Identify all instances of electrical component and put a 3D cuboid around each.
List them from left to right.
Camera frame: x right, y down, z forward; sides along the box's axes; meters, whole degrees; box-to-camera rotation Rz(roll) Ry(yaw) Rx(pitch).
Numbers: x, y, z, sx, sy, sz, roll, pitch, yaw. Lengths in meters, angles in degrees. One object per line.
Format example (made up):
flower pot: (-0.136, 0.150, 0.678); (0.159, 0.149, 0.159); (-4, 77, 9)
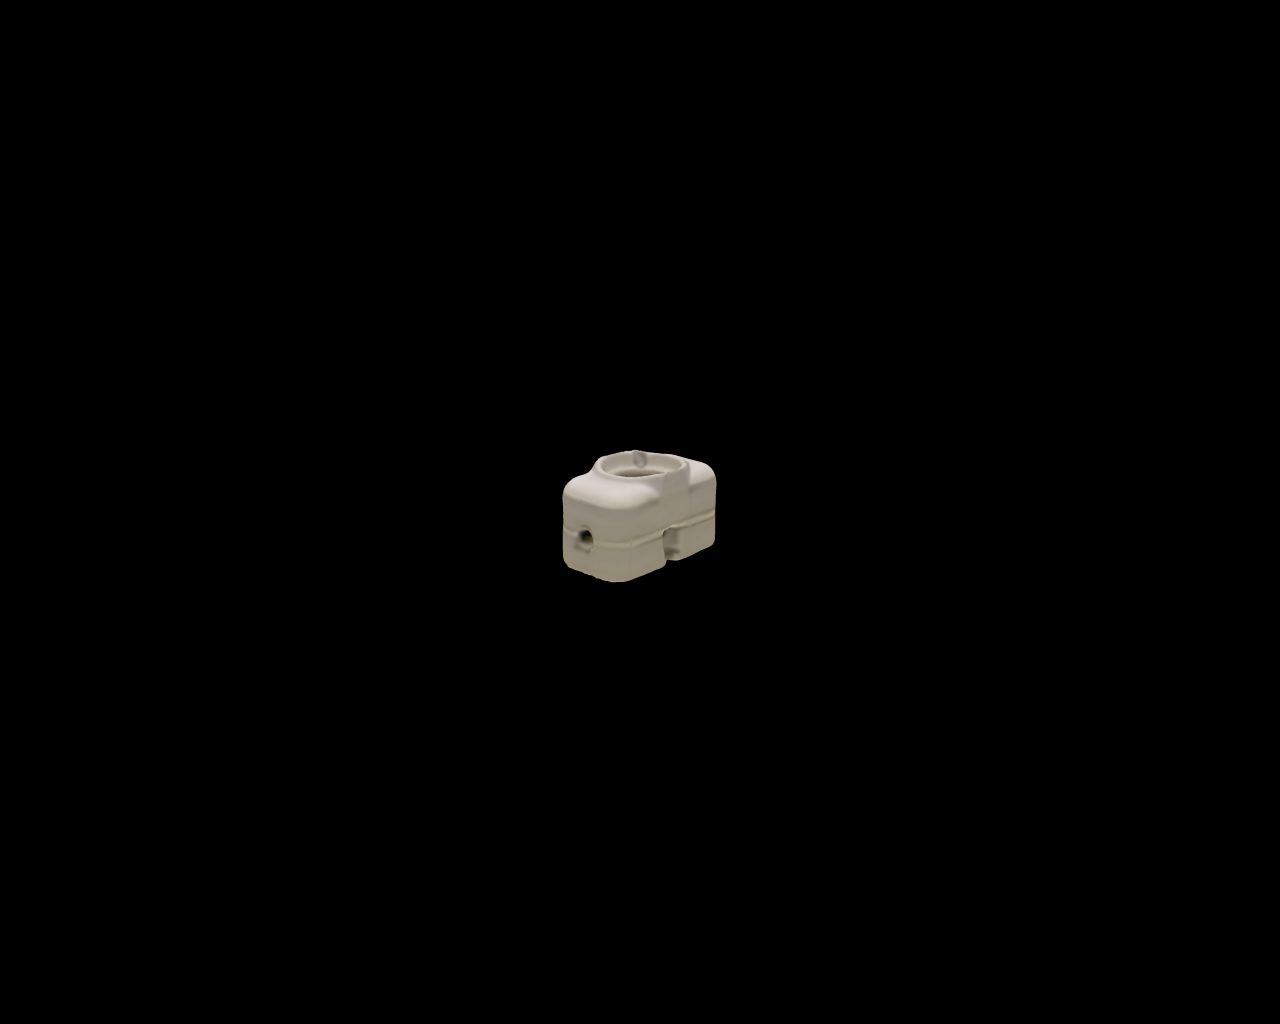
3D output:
electrical component: (0.001, -0.003, 0.650); (0.054, 0.059, 0.095); (18, 26, 41)
